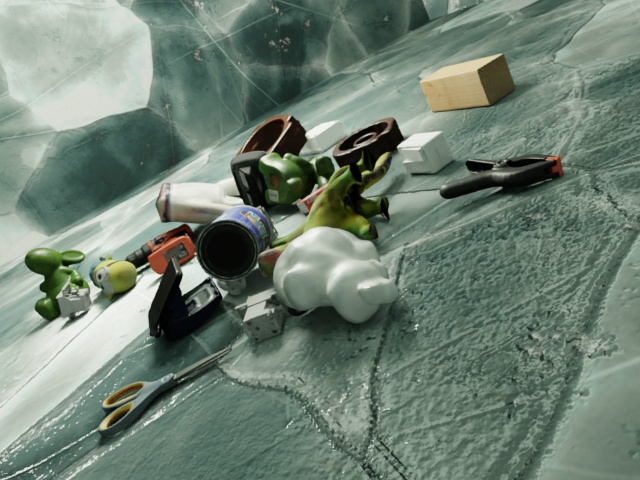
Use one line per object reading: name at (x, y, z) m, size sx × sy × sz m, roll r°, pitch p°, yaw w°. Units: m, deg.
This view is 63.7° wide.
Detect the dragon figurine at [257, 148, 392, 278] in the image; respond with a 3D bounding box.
dragon figurine at (0.003, -0.046, 0.911) m, size 0.240 × 0.121 × 0.417 m, roll -27°, pitch 10°, yaw 25°

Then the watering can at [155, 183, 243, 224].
watering can at (-0.296, -0.088, 1.287) m, size 0.224 × 0.103 × 0.350 m, roll 0°, pitch 10°, yaw -14°

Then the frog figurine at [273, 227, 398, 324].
frog figurine at (0.018, 0.044, 0.644) m, size 0.138 × 0.122 × 0.159 m, roll -14°, pitch 3°, yaw -20°
